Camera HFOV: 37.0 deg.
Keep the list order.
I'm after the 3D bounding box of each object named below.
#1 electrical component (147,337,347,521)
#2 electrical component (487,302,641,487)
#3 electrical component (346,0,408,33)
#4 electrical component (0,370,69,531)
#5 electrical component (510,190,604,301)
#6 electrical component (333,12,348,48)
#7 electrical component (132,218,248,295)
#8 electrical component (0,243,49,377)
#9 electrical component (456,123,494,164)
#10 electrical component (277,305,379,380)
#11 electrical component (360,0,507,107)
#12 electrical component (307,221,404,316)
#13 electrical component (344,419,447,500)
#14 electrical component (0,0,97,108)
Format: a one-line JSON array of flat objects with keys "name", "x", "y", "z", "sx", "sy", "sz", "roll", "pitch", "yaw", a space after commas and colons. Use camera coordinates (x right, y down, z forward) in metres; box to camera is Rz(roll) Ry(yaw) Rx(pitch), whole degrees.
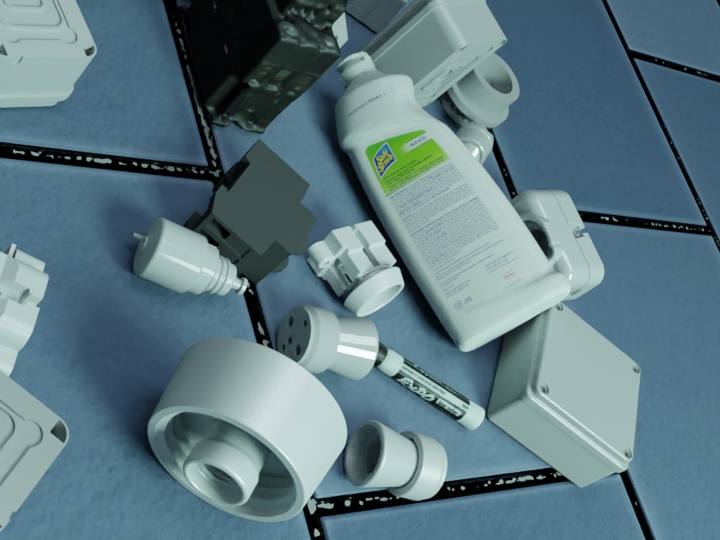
[{"name": "electrical component", "x": -0.068, "y": 0.097, "z": 0.609, "sx": 0.108, "sy": 0.108, "sz": 0.060, "roll": 41, "pitch": 48, "yaw": -12}, {"name": "electrical component", "x": 0.164, "y": 0.097, "z": 0.856, "sx": 0.109, "sy": 0.056, "sz": 0.108, "roll": 37, "pitch": 43, "yaw": -16}, {"name": "electrical component", "x": 0.004, "y": -0.269, "z": 0.980, "sx": 0.077, "sy": 0.047, "sz": 0.065, "roll": 31, "pitch": 45, "yaw": -21}, {"name": "electrical component", "x": -0.212, "y": 0.081, "z": 0.523, "sx": 0.113, "sy": 0.057, "sz": 0.078, "roll": 42, "pitch": 41, "yaw": -12}, {"name": "electrical component", "x": 0.163, "y": -0.021, "z": 0.941, "sx": 0.059, "sy": 0.054, "sz": 0.095, "roll": -4, "pitch": 65, "yaw": -44}, {"name": "electrical component", "x": -0.050, "y": -0.211, "z": 0.882, "sx": 0.050, "sy": 0.056, "sz": 0.089, "roll": 17, "pitch": 51, "yaw": -33}, {"name": "electrical component", "x": -0.109, "y": -0.004, "z": 0.691, "sx": 0.078, "sy": 0.040, "sz": 0.040, "roll": 25, "pitch": 47, "yaw": -28}, {"name": "electrical component", "x": -0.208, "y": 0.017, "z": 0.573, "sx": 0.057, "sy": 0.058, "sz": 0.078, "roll": 29, "pitch": 45, "yaw": -28}, {"name": "electrical component", "x": 0.095, "y": -0.104, "z": 0.954, "sx": 0.035, "sy": 0.035, "sz": 0.061, "roll": 43, "pitch": 44, "yaw": -10}, {"name": "electrical component", "x": -0.022, "y": 0.049, "z": 0.729, "sx": 0.055, "sy": 0.045, "sz": 0.045, "roll": 14, "pitch": 53, "yaw": -35}, {"name": "electrical component", "x": 0.057, "y": -0.188, "z": 0.921, "sx": 0.078, "sy": 0.113, "sz": 0.057, "roll": -21, "pitch": 80, "yaw": -48}, {"name": "electrical component", "x": 0.000, "y": 0.000, "z": 0.785, "sx": 0.066, "sy": 0.048, "sz": 0.055, "roll": -17, "pitch": 67, "yaw": -47}, {"name": "electrical component", "x": 0.024, "y": 0.127, "z": 0.715, "sx": 0.055, "sy": 0.045, "sz": 0.045, "roll": 21, "pitch": 50, "yaw": -32}, {"name": "electrical component", "x": -0.229, "y": -0.163, "z": 0.683, "sx": 0.078, "sy": 0.057, "sz": 0.113, "roll": -11, "pitch": 70, "yaw": -46}]
